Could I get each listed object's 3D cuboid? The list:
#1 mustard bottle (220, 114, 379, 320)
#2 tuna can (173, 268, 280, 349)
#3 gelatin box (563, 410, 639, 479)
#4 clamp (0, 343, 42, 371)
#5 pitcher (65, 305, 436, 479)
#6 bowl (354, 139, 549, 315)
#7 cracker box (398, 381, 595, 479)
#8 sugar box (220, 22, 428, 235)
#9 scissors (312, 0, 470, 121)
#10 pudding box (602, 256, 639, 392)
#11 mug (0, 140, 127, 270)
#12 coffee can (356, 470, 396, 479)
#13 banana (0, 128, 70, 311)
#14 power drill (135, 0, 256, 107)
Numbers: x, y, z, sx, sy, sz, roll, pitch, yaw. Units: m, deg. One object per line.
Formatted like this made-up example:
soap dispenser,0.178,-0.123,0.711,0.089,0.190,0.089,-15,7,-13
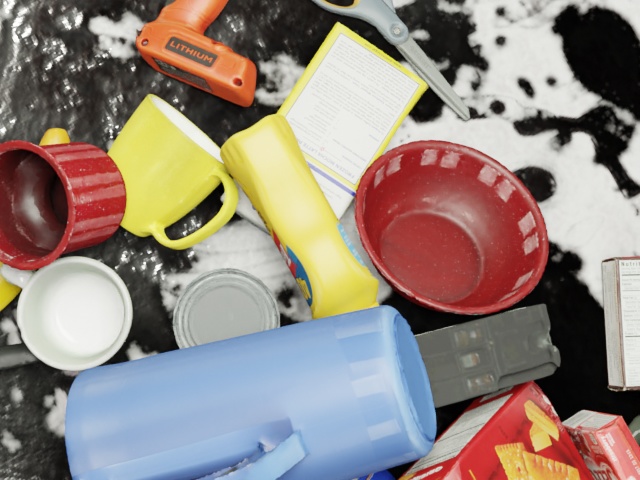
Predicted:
mustard bottle,-0.006,0.001,0.806,0.058,0.096,0.191,-30,90,-6
tuna can,-0.076,0.066,0.869,0.086,0.034,0.086,0,85,-4
gelatin box,0.232,0.177,0.854,0.030,0.089,0.073,-28,88,-8
clamp,-0.331,0.115,0.844,0.210,0.036,0.164,32,83,-1
pitcher,-0.048,0.131,0.747,0.243,0.145,0.149,-17,57,13
bowl,0.099,0.000,0.859,0.162,0.055,0.162,7,57,-11
cracker box,0.140,0.218,0.788,0.072,0.213,0.164,-32,88,33
sugar box,0.003,-0.080,0.882,0.093,0.048,0.176,34,87,-1
scissors,0.070,-0.197,0.911,0.202,0.016,0.096,35,84,-1
pudding box,0.287,0.069,0.893,0.090,0.039,0.113,-1,83,-4
mug,-0.206,-0.023,0.796,0.117,0.081,0.093,-39,83,24
coffee can,0.048,0.246,0.828,0.103,0.103,0.140,-44,90,-7
banana,-0.249,0.003,0.849,0.037,0.069,0.197,23,70,39
power drill,-0.053,-0.208,0.872,0.184,0.057,0.187,22,82,12
